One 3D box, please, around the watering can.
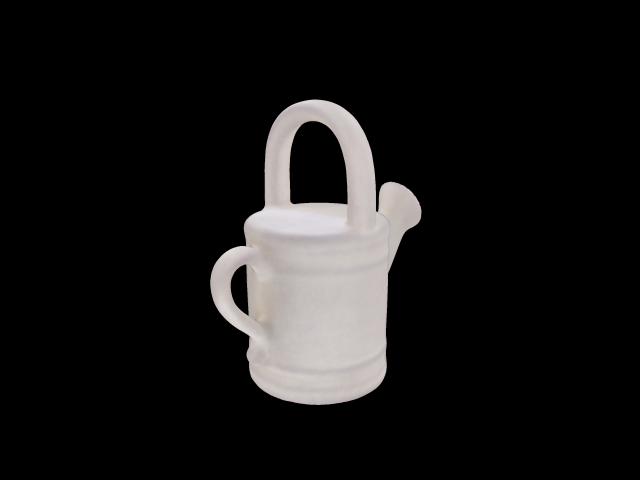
[{"bbox_3d":[0.002,0.001,0.402,0.100,0.194,0.173,8,18,24],"label":"watering can"}]
